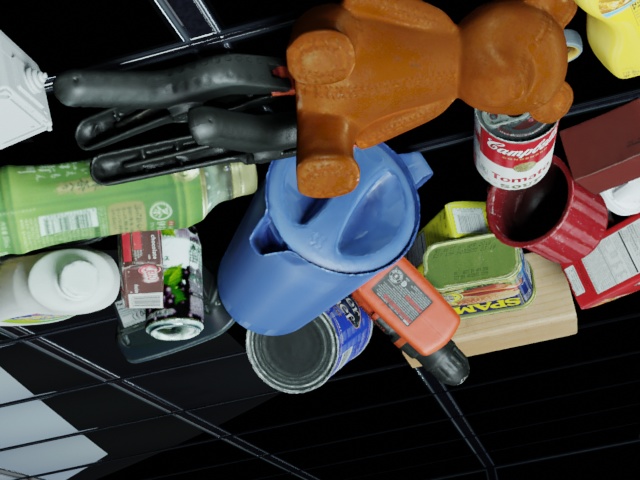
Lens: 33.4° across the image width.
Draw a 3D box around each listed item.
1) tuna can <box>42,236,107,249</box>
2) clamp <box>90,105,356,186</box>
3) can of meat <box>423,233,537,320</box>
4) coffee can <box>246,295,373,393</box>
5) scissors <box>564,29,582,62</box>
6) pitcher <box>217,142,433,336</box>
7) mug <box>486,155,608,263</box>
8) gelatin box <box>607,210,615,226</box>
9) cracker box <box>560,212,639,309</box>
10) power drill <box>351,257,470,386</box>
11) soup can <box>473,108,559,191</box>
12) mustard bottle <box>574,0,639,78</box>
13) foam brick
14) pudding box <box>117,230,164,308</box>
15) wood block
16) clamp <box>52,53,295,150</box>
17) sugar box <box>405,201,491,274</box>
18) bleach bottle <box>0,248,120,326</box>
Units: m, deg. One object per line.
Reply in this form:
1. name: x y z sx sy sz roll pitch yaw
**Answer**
1. tuna can: -0.222 -0.023 0.920 0.086 0.034 0.086 -8 159 -3
2. clamp: -0.057 -0.073 0.794 0.209 0.036 0.165 -10 178 -43
3. can of meat: 0.159 0.035 1.069 0.102 0.057 0.084 -11 154 16
4. coffee can: -0.009 0.100 1.162 0.103 0.103 0.140 -17 -179 19
5. scissors: 0.097 -0.137 0.793 0.202 0.016 0.096 -9 157 1
6. pitcher: -0.006 0.001 0.964 0.149 0.145 0.243 17 156 -12
7. mug: 0.209 -0.030 1.011 0.081 0.093 0.117 23 -179 -43
8. gelatin box: 0.254 -0.019 1.134 0.089 0.030 0.073 4 154 -32
9. cracker box: 0.378 -0.012 1.107 0.163 0.072 0.214 -14 164 -37
10. power drill: 0.091 0.079 1.085 0.057 0.184 0.187 -46 176 -6
11. soup can: 0.159 -0.089 0.869 0.068 0.068 0.102 -11 159 4
12. mustard bottle: 0.199 -0.177 0.666 0.096 0.058 0.191 -38 151 11
13. foam brick: 0.263 -0.082 0.949 0.078 0.053 0.051 -22 155 30
14. pudding box: -0.158 0.002 0.936 0.039 0.090 0.114 -3 158 -12
15. wood block: 0.198 0.084 1.289 0.206 0.090 0.090 -13 159 9
16. clamp: -0.104 -0.105 0.751 0.171 0.039 0.120 -15 175 1
17. sugar box: 0.145 0.013 1.149 0.093 0.048 0.176 0 155 -19
18. bleach bottle: -0.237 0.039 0.925 0.102 0.068 0.251 -3 177 -22
